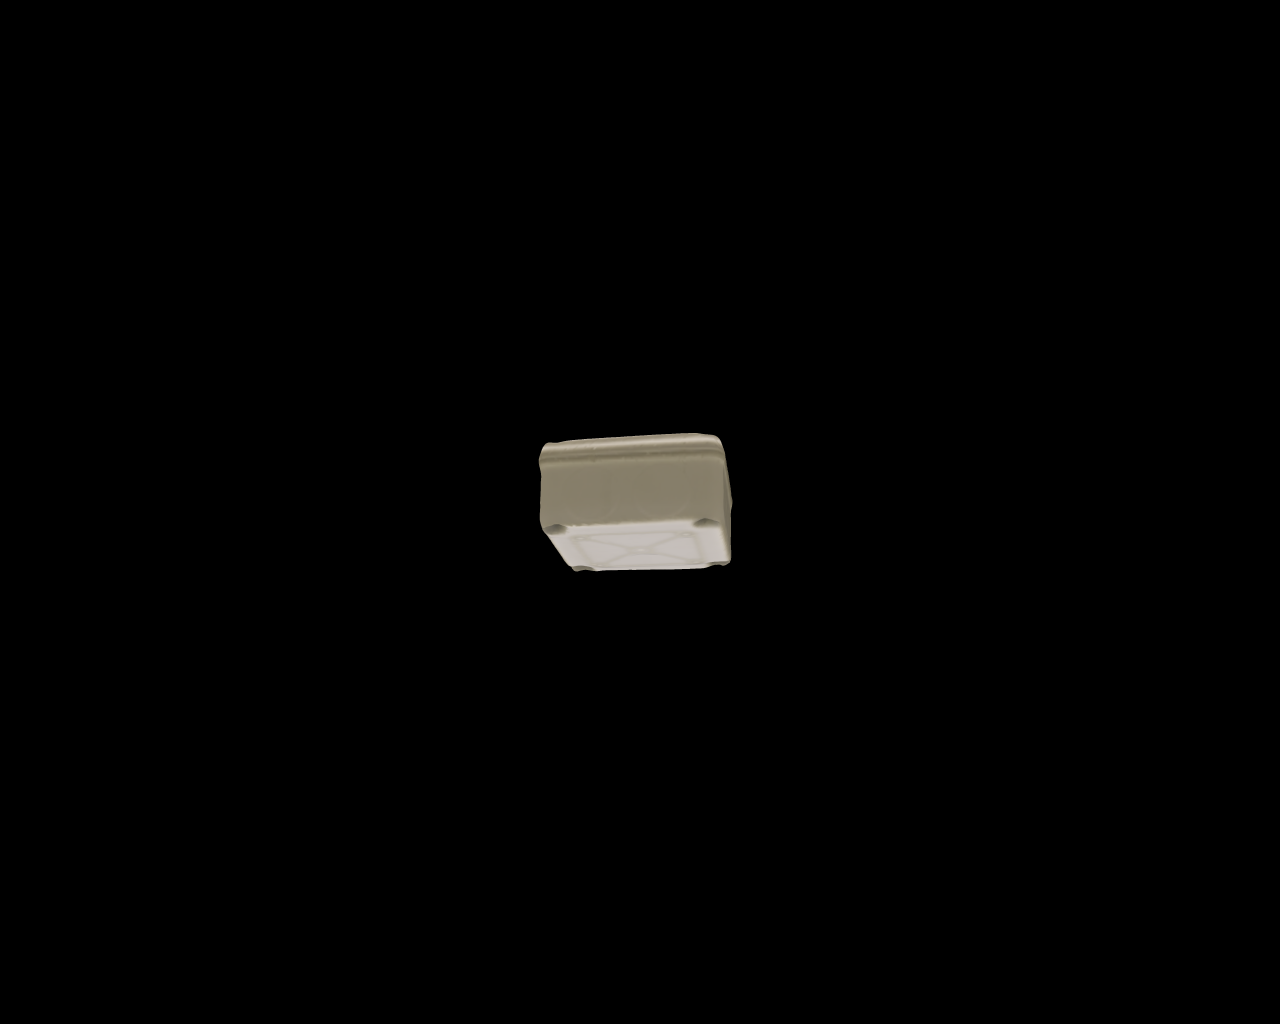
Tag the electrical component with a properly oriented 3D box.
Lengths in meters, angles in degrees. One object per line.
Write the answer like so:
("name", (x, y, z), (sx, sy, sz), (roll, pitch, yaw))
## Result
("electrical component", (0.001, -0.003, 0.650), (0.109, 0.056, 0.108), (-2, -18, 7))
